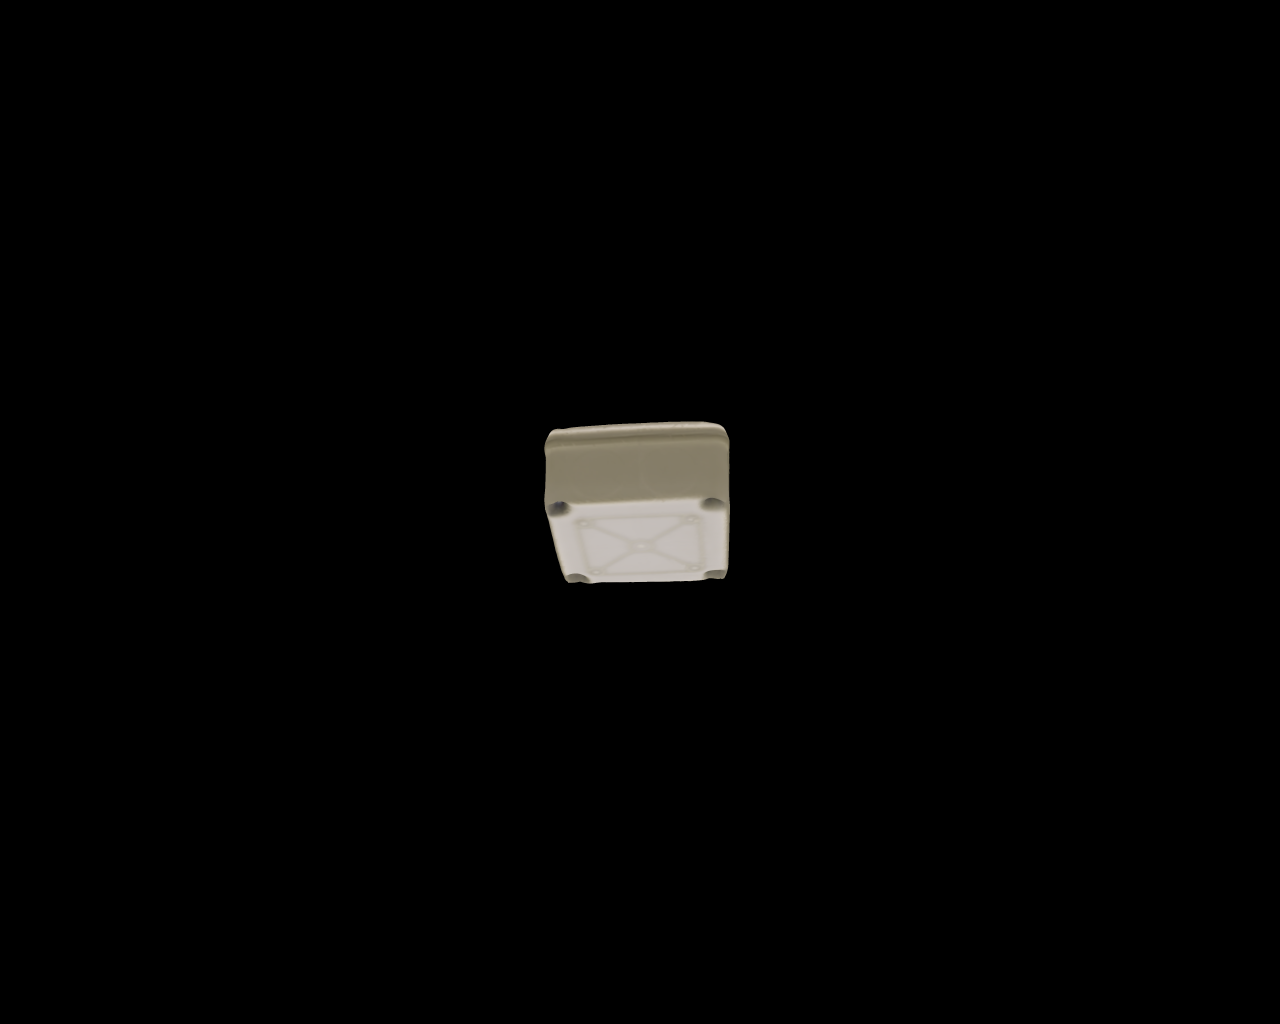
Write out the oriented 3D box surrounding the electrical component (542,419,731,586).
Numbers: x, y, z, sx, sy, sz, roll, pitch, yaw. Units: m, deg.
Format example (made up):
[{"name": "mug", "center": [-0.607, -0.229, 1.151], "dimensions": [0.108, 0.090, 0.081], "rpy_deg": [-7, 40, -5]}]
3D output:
[{"name": "electrical component", "center": [0.001, -0.003, 0.650], "dimensions": [0.109, 0.056, 0.108], "rpy_deg": [-2, -31, 3]}]
